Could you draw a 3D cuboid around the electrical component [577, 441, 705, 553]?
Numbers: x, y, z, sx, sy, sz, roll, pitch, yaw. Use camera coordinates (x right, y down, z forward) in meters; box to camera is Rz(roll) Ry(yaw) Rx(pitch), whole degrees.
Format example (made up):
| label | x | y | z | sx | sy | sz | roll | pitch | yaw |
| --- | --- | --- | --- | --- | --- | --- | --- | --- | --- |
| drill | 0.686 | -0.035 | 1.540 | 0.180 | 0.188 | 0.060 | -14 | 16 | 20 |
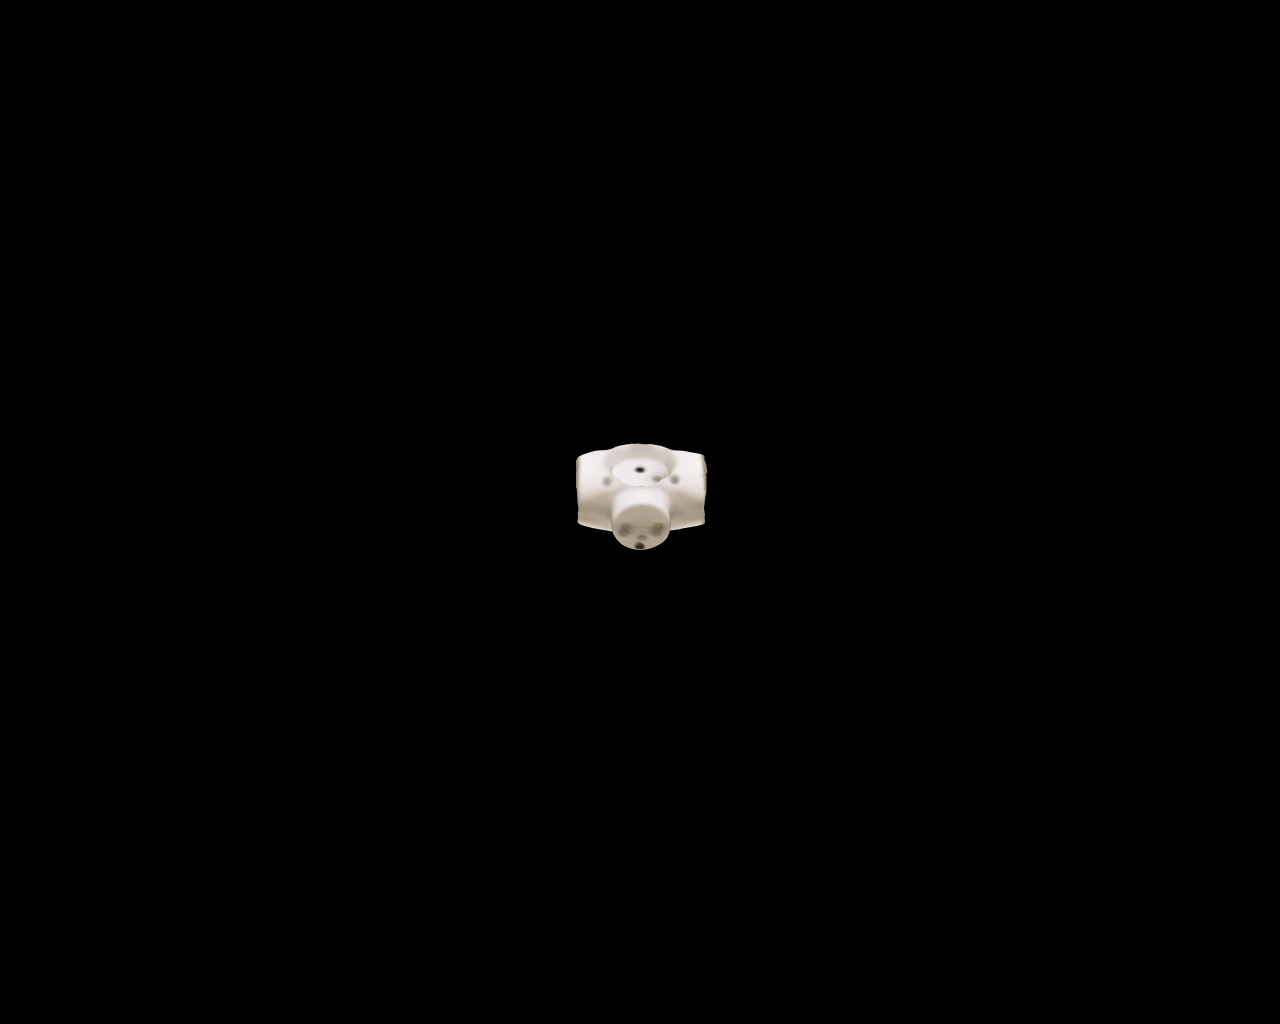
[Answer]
| label | x | y | z | sx | sy | sz | roll | pitch | yaw |
| --- | --- | --- | --- | --- | --- | --- | --- | --- | --- |
| electrical component | 0.001 | -0.003 | 0.650 | 0.077 | 0.044 | 0.079 | 0 | 39 | 0 |
